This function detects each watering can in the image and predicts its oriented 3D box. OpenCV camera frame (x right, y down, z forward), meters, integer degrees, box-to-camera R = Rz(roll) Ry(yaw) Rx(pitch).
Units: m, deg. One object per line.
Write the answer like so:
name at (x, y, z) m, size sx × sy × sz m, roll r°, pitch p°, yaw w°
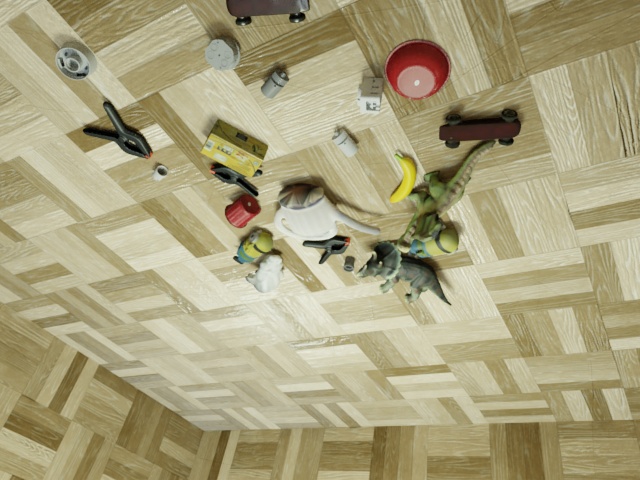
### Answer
watering can at (0.005, -0.082, 1.630) m, size 0.347 × 0.106 × 0.219 m, roll -3°, pitch 138°, yaw 20°

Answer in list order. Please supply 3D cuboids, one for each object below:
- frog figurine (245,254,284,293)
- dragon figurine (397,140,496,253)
frog figurine at (-0.184, 0.122, 1.924) m, size 0.157 × 0.125 × 0.137 m, roll -35°, pitch 155°, yaw 32°
dragon figurine at (0.335, -0.089, 1.430) m, size 0.122 × 0.248 × 0.402 m, roll 28°, pitch 141°, yaw -10°
